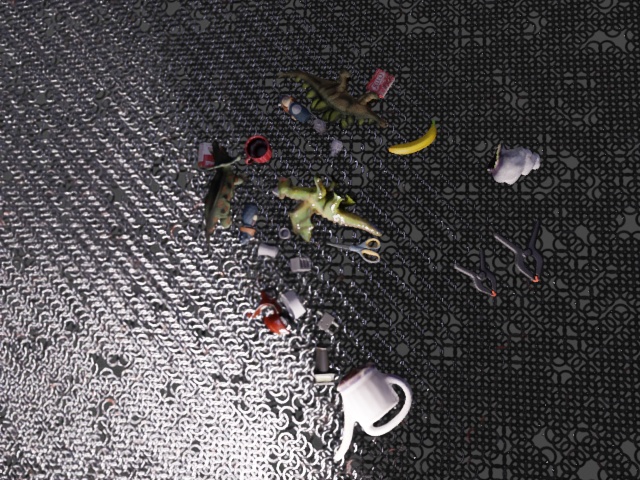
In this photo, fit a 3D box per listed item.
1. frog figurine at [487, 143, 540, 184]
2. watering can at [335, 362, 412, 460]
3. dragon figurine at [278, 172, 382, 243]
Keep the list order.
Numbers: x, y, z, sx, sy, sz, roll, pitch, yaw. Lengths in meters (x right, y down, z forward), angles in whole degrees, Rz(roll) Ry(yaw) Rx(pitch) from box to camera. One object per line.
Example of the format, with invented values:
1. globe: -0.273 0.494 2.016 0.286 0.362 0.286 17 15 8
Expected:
1. frog figurine: 0.673 -0.254 1.767 0.159 0.125 0.135 14 118 2
2. watering can: 0.139 0.558 1.726 0.347 0.103 0.226 -38 76 3
3. dragon figurine: 0.006 -0.094 1.872 0.411 0.123 0.240 47 109 2
